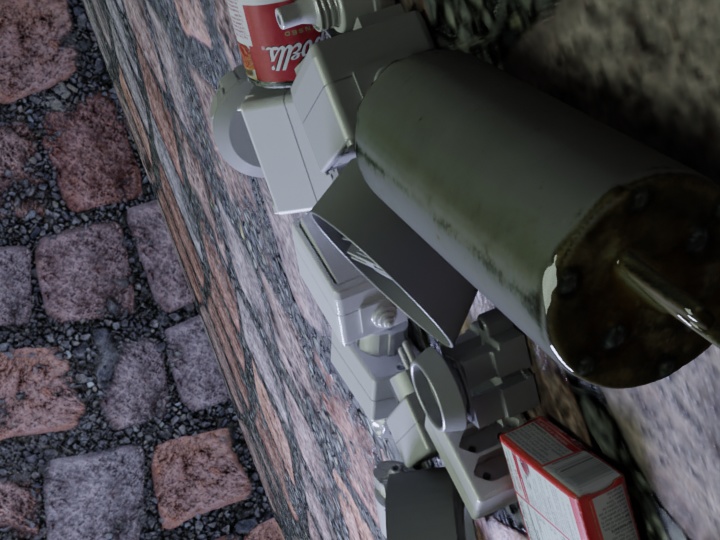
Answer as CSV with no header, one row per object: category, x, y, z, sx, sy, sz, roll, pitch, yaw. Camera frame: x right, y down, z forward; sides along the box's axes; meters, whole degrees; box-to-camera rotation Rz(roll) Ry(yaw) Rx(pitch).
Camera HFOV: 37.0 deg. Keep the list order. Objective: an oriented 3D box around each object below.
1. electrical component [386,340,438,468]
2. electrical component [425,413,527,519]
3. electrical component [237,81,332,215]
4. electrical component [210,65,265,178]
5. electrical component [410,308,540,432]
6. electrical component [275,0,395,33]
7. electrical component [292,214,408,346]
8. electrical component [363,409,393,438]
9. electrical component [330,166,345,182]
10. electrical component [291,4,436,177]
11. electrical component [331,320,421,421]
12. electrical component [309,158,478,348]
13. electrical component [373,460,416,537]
electrical component,0.043,0.083,0.715,0.083,0.047,0.075,112,136,-71
electrical component,0.073,0.110,0.635,0.076,0.047,0.065,89,157,-61
electrical component,-0.029,-0.081,0.692,0.061,0.061,0.096,-71,-32,-53
electrical component,-0.074,-0.115,0.814,0.051,0.080,0.080,-122,16,-58
electrical component,0.061,0.058,0.584,0.048,0.055,0.066,-140,31,-65
electrical component,-0.014,-0.141,0.566,0.035,0.061,0.035,159,90,-77
electrical component,0.000,0.000,0.727,0.061,0.062,0.096,83,161,-45
electrical component,0.021,0.097,0.838,0.043,0.043,0.062,87,159,-53
electrical component,0.003,-0.067,0.644,0.040,0.046,0.040,159,90,-77
electrical component,0.005,-0.095,0.559,0.096,0.062,0.061,149,100,-77
electrical component,0.016,0.053,0.784,0.083,0.047,0.075,-129,36,-53
electrical component,0.020,-0.011,0.556,0.099,0.064,0.099,30,168,7
electrical component,0.035,0.196,0.934,0.043,0.043,0.081,-124,19,-45
